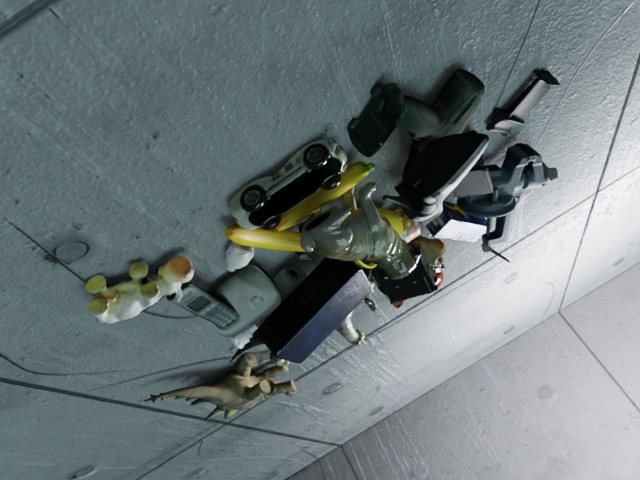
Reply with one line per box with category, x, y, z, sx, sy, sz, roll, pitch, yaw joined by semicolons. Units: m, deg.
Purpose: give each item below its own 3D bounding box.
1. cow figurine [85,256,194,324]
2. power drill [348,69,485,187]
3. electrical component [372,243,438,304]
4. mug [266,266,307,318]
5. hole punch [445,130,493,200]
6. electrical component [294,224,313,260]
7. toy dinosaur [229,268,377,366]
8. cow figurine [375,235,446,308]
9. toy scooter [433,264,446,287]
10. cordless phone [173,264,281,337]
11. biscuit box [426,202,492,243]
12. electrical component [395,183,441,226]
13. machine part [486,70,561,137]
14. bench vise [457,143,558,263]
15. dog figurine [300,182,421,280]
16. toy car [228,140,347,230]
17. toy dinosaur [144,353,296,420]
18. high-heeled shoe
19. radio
cow figurine;-0.282;0.084;0.866;0.167;0.068;0.098;-18;154;-16
power drill;0.148;-0.169;0.862;0.207;0.086;0.232;1;139;-36
electrical component;0.178;0.066;1.156;0.115;0.058;0.134;-22;121;21
mug;-0.058;0.106;1.096;0.109;0.081;0.107;-5;135;-36
hole punch;0.262;-0.140;1.023;0.116;0.092;0.142;-8;161;21
electrical component;-0.003;-0.003;1.011;0.102;0.045;0.078;-21;151;-18
toy dinosaur;-0.029;0.176;1.204;0.405;0.131;0.192;-22;137;-8
cow figurine;0.207;0.059;1.234;0.127;0.085;0.195;41;123;-16
toy scooter;0.248;0.083;1.349;0.184;0.075;0.135;-8;144;-27
cordless phone;-0.170;0.093;0.972;0.146;0.089;0.184;-35;146;8
biscuit box;0.314;-0.040;1.230;0.202;0.063;0.059;6;134;-48
electrical component;0.200;-0.071;1.069;0.048;0.075;0.119;-37;153;7
machine part;0.371;-0.248;0.987;0.084;0.039;0.139;8;135;-41
bench vise;0.388;-0.081;1.145;0.224;0.129;0.240;-14;124;-13
dog figurine;0.071;0.018;0.922;0.172;0.121;0.190;-36;107;-9
toy car;-0.047;-0.085;0.837;0.202;0.056;0.073;-34;144;3
toy dinosaur;-0.215;0.380;1.354;0.198;0.105;0.471;-37;146;18
high-heeled shoe;0.214;-0.094;0.881;0.145;0.086;0.249;7;158;-33
radio;-0.005;0.135;1.056;0.229;0.073;0.131;-45;152;-1
